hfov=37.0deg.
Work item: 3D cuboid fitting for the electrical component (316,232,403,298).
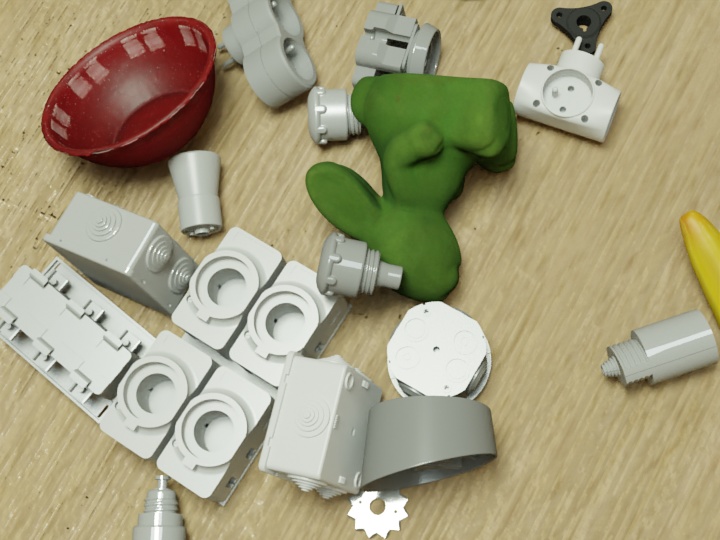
[{"bbox_3d":[0.000,0.000,0.799,0.062,0.048,0.048,12,75,-2],"label":"electrical component"}]

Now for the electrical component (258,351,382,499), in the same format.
[{"bbox_3d":[-0.026,0.115,0.793,0.048,0.100,0.099,8,74,23],"label":"electrical component"}]

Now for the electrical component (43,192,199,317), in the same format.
[{"bbox_3d":[-0.185,-0.013,0.849,0.100,0.099,0.048,21,73,24],"label":"electrical component"}]

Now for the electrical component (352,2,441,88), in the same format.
[{"bbox_3d":[0.033,-0.180,0.893,0.057,0.058,0.078,15,76,14],"label":"electrical component"}]

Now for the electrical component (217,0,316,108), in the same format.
[{"bbox_3d":[-0.092,-0.199,0.919,0.074,0.052,0.138,-26,70,27],"label":"electrical component"}]

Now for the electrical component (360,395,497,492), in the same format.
[{"bbox_3d":[0.050,0.128,0.779,0.099,0.099,0.064,-2,67,7],"label":"electrical component"}]

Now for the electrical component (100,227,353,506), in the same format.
[{"bbox_3d":[-0.103,0.072,0.834,0.105,0.060,0.186,30,80,15],"label":"electrical component"}]

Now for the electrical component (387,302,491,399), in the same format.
[{"bbox_3d":[0.060,0.066,0.820,0.080,0.051,0.080,-2,73,7],"label":"electrical component"}]

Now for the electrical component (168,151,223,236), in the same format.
[{"bbox_3d":[-0.134,-0.061,0.888,0.044,0.044,0.065,-9,77,5],"label":"electrical component"}]

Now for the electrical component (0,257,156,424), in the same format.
[{"bbox_3d":[-0.228,0.052,0.853,0.121,0.063,0.078,37,81,14],"label":"electrical component"}]

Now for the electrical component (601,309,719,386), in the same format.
[{"bbox_3d":[0.220,0.062,0.804,0.081,0.043,0.043,-19,72,1],"label":"electrical component"}]

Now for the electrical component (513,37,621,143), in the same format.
[{"bbox_3d":[0.174,-0.152,0.871,0.077,0.044,0.079,20,80,13],"label":"electrical component"}]

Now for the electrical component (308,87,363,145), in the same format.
[{"bbox_3d":[-0.012,-0.129,0.891,0.062,0.048,0.048,-2,73,-1],"label":"electrical component"}]

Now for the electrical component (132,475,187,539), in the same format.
[{"bbox_3d":[-0.152,0.196,0.814,0.040,0.040,0.078,-2,73,7],"label":"electrical component"}]
